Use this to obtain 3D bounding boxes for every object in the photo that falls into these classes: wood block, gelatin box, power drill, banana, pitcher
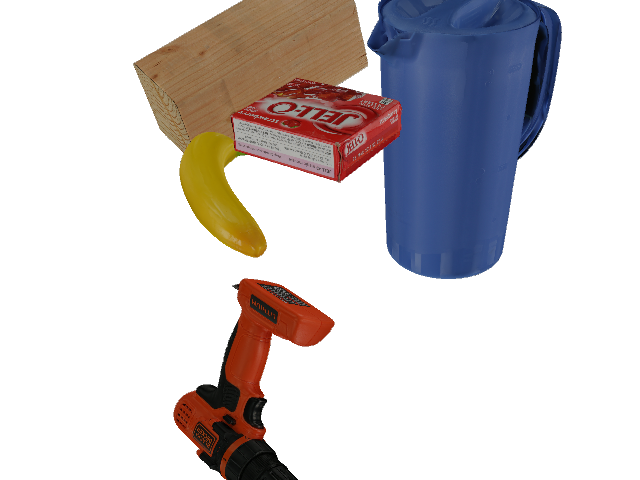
[{"bbox_3d":[-0.066,-0.174,1.058,0.206,0.091,0.090,-33,49,-15],"label":"wood block"},{"bbox_3d":[-0.002,-0.076,0.703,0.089,0.030,0.073,18,38,32],"label":"gelatin box"},{"bbox_3d":[-0.057,0.145,1.026,0.057,0.188,0.185,14,13,-47],"label":"power drill"},{"bbox_3d":[-0.084,-0.048,0.894,0.069,0.037,0.198,4,31,-8],"label":"banana"},{"bbox_3d":[0.124,-0.095,0.935,0.149,0.243,0.145,7,32,13],"label":"pitcher"}]
